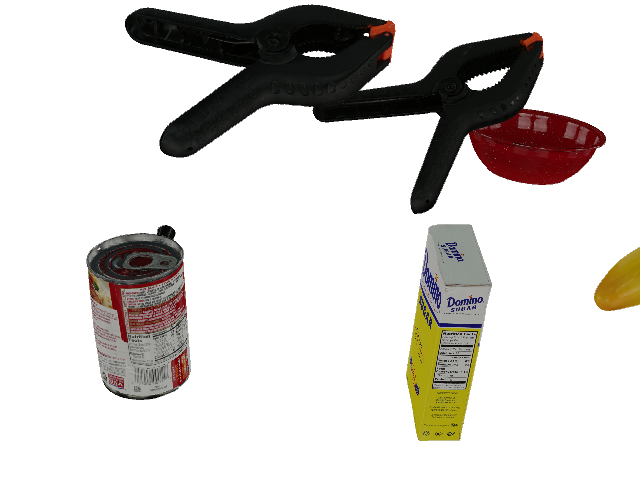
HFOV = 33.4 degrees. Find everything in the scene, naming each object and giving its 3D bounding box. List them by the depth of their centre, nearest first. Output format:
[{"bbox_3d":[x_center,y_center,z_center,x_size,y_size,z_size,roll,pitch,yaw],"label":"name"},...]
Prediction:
[{"bbox_3d":[-0.034,-0.104,0.666,0.171,0.120,0.039,-6,-30,-6],"label":"clamp"},{"bbox_3d":[0.282,0.016,0.738,0.198,0.037,0.069,-3,34,0],"label":"banana"},{"bbox_3d":[-0.129,0.055,0.771,0.068,0.102,0.068,0,28,0],"label":"soup can"},{"bbox_3d":[0.109,0.082,0.940,0.048,0.176,0.093,-1,34,-4],"label":"sugar box"},{"bbox_3d":[0.118,-0.115,0.941,0.210,0.165,0.036,-27,-38,-8],"label":"clamp"},{"bbox_3d":[-0.165,0.026,1.069,0.020,0.020,0.121,0,39,6],"label":"marker"},{"bbox_3d":[0.238,-0.104,1.214,0.162,0.055,0.162,5,23,-2],"label":"bowl"}]
